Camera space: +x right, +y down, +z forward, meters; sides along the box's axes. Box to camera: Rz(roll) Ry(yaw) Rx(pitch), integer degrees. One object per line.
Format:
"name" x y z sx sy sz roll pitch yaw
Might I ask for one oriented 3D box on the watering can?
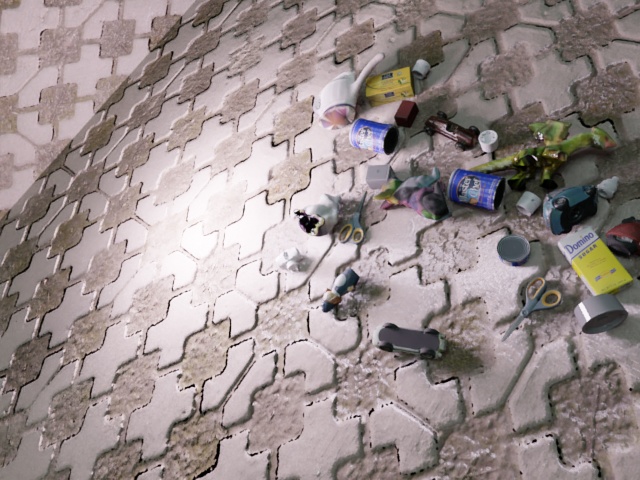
"watering can" 0.098 -0.536 1.887 0.344 0.229 0.103 -23 -37 40

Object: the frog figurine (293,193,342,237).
"frog figurine" 0.005 -0.086 1.708 0.137 0.121 0.162 1 26 36

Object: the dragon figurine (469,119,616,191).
"dragon figurine" 0.638 -0.268 1.522 0.410 0.120 0.247 5 46 38
